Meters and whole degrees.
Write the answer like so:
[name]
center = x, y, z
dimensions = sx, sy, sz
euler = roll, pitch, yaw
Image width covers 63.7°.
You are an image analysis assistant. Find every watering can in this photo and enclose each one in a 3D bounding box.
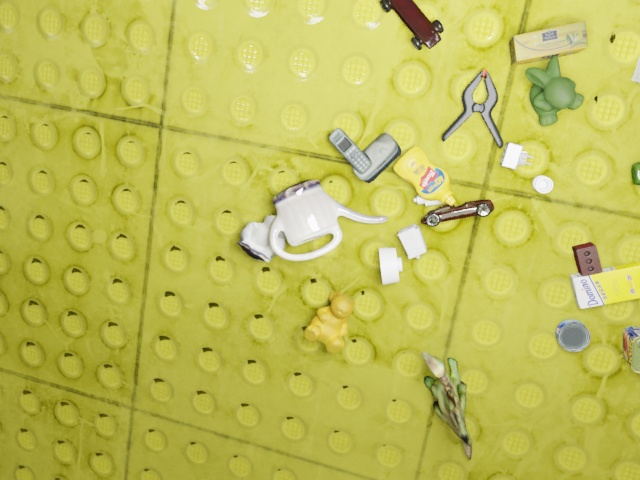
[watering can]
center = 0.005, -0.076, 1.509
dimensions = 0.348, 0.103, 0.225
euler = -22, 85, -6

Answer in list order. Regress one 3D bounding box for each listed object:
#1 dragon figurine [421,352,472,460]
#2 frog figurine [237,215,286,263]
[dragon figurine]
center = 0.379, 0.492, 1.459
dimensions = 0.122, 0.244, 0.409
euler = -22, 93, 11
[frog figurine]
center = -0.163, -0.018, 1.573
dimensions = 0.138, 0.120, 0.162
euler = 27, 69, 14
